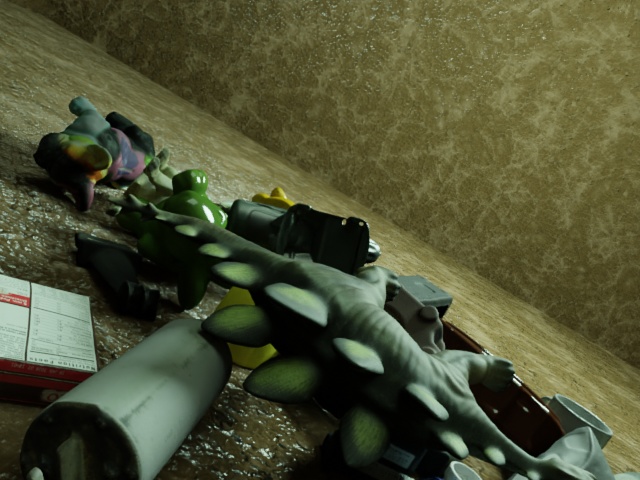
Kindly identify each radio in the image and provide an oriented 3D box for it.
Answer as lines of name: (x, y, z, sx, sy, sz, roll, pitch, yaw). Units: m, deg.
radio: (0.116, 0.123, 0.799, 0.073, 0.131, 0.229, 33, 11, 24)

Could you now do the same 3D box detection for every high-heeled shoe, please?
high-heeled shoe: (0.238, 0.267, 0.574, 0.248, 0.145, 0.086, 25, 44, -66)

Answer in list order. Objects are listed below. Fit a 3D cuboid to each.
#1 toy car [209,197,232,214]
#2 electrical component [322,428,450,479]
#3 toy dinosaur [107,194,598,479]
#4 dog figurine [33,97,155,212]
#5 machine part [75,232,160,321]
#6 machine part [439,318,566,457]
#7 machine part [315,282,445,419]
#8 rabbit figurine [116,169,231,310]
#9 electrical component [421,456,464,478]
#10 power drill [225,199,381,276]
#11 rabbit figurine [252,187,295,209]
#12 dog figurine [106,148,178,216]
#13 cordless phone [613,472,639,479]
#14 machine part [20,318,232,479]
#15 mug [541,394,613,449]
toy car: (-0.177, -0.042, 0.960, 0.074, 0.056, 0.201, 36, 13, 26)
electrical component: (0.068, 0.200, 0.504, 0.119, 0.074, 0.048, 32, 10, -7)
toy dinosaur: (0.008, 0.075, 0.472, 0.472, 0.105, 0.198, 30, 12, 25)
dog figurine: (-0.323, -0.115, 0.802, 0.191, 0.108, 0.219, 25, 17, -37)
machine part: (-0.219, 0.035, 0.586, 0.139, 0.039, 0.084, 38, 5, 41)
machine part: (0.203, 0.195, 0.685, 0.201, 0.087, 0.201, 41, -4, 44)
machine part: (0.052, 0.117, 0.617, 0.179, 0.056, 0.179, -4, 42, 4)
rabbit figurine: (-0.160, 0.000, 0.626, 0.159, 0.121, 0.170, 69, -18, -5)
electrical component: (0.121, 0.223, 0.600, 0.102, 0.045, 0.078, 24, 12, -28)
power drill: (-0.001, -0.002, 0.685, 0.232, 0.086, 0.207, 14, 6, -13)
rabbit figurine: (-0.064, -0.005, 0.927, 0.162, 0.122, 0.173, 50, 6, 25)
dog figurine: (-0.198, -0.026, 0.793, 0.190, 0.121, 0.172, 42, 10, -19)
cordless phone: (0.304, 0.314, 0.614, 0.184, 0.088, 0.146, 15, 12, 4)
machine part: (-0.123, 0.115, 0.381, 0.079, 0.079, 0.243, 31, 11, 2)
mug: (0.325, 0.273, 0.742, 0.080, 0.107, 0.110, 26, 8, -27)
